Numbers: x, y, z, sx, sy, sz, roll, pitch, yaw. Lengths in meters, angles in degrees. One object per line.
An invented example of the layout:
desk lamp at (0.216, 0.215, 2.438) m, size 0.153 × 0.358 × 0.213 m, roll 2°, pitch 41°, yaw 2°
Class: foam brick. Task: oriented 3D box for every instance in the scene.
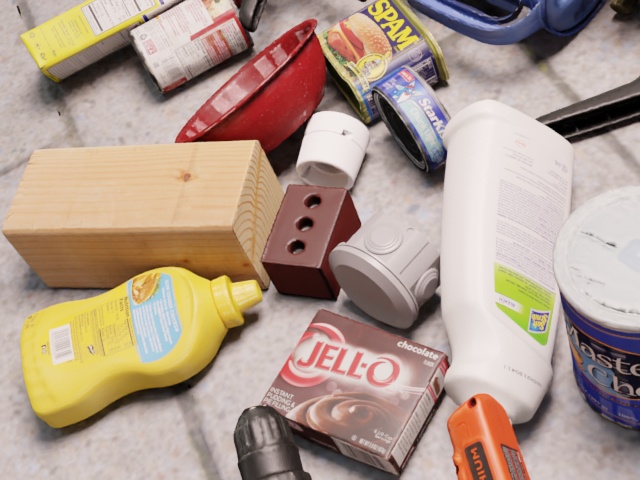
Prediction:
foam brick at (-0.006, 0.001, 0.848) m, size 0.053 × 0.051 × 0.078 m, roll 5°, pitch 58°, yaw 22°

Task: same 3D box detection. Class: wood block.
wood block at (-0.143, -0.019, 0.887) m, size 0.206 × 0.090 × 0.090 m, roll 0°, pitch 55°, yaw 19°

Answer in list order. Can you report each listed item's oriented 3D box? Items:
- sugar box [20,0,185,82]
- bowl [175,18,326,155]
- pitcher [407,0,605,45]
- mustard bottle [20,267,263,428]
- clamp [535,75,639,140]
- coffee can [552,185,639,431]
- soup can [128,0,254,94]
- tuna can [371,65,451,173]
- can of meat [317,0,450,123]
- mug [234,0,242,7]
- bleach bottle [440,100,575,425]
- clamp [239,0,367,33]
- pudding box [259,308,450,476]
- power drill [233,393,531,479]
sugar box at (-0.198, -0.217, 1.046) m, size 0.176 × 0.093 × 0.048 m, roll -31°, pitch 94°, yaw -2°
bowl at (-0.048, -0.117, 0.918) m, size 0.162 × 0.055 × 0.162 m, roll -39°, pitch 17°, yaw 14°
pitcher at (0.132, -0.272, 0.935) m, size 0.243 × 0.145 × 0.148 m, roll 30°, pitch 31°, yaw 31°
mustard bottle at (-0.136, 0.073, 0.839) m, size 0.191 × 0.058 × 0.096 m, roll -21°, pitch 53°, yaw 5°
clamp at (0.275, -0.117, 0.843) m, size 0.165 × 0.036 × 0.209 m, roll 24°, pitch 64°, yaw 32°
coffee can at (0.208, 0.047, 0.683) m, size 0.103 × 0.140 × 0.103 m, roll -10°, pitch 53°, yaw 13°
soup can at (-0.123, -0.192, 1.016) m, size 0.102 × 0.068 × 0.068 m, roll -29°, pitch 52°, yaw -1°
tuna can at (0.078, -0.097, 0.867) m, size 0.033 × 0.086 × 0.086 m, roll -34°, pitch 52°, yaw -3°
can of meat at (0.052, -0.162, 0.942) m, size 0.084 × 0.057 × 0.102 m, roll -31°, pitch 52°, yaw -1°
mug at (-0.082, -0.279, 1.056) m, size 0.093 × 0.081 × 0.117 m, roll -22°, pitch 52°, yaw 3°
bleach bottle at (0.124, 0.027, 0.758) m, size 0.068 × 0.102 × 0.250 m, roll -38°, pitch 33°, yaw 53°
clamp at (-0.021, -0.271, 0.978) m, size 0.120 × 0.039 × 0.171 m, roll -6°, pitch 70°, yaw -5°
pudding box at (0.026, 0.108, 0.768) m, size 0.114 × 0.039 × 0.090 m, roll 18°, pitch 63°, yaw 29°
power drill at (0.037, 0.166, 0.677) m, size 0.188 × 0.057 × 0.184 m, roll -28°, pitch 64°, yaw 20°
